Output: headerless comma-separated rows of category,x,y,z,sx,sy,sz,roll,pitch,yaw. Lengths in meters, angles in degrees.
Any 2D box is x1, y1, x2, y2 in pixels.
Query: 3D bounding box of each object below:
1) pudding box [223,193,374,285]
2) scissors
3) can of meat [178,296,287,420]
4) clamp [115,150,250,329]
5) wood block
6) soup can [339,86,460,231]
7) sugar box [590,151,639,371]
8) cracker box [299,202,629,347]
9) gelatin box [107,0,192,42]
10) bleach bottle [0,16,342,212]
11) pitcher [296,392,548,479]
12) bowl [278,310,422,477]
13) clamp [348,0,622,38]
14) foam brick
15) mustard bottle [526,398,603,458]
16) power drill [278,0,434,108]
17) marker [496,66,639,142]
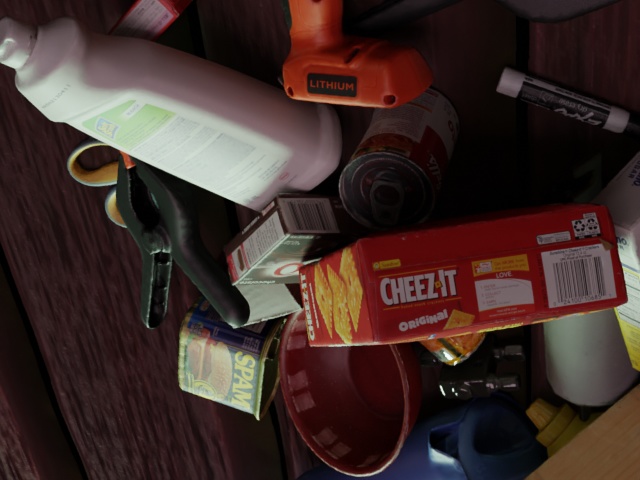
pudding box,-0.005,0.001,0.835,0.113,0.039,0.090,2,151,-35
scissors,-0.119,-0.056,0.892,0.202,0.016,0.096,-2,122,23
can of meat,-0.081,0.106,0.979,0.084,0.057,0.102,17,129,11
clamp,-0.132,0.002,0.888,0.120,0.039,0.171,-18,98,36
wood block,0.242,0.189,0.810,0.206,0.091,0.090,-40,130,1
soup can,0.059,-0.060,0.767,0.068,0.102,0.068,10,129,13
sugar box,0.243,0.015,0.740,0.048,0.093,0.176,29,156,48
cracker box,0.084,0.027,0.732,0.164,0.214,0.072,-8,86,-11
gelatin box,-0.123,-0.163,0.774,0.030,0.073,0.089,42,129,-14
bleach bottle,-0.108,-0.097,0.752,0.250,0.068,0.103,22,138,-37
pitcher,0.091,0.240,0.979,0.243,0.144,0.149,-29,89,39
bowl,0.035,0.117,0.915,0.162,0.055,0.162,13,108,47
clamp,0.112,-0.184,0.695,0.210,0.036,0.165,19,132,10
foam brick,-0.050,0.034,0.913,0.078,0.053,0.051,-17,118,30
mustard bottle,0.255,0.204,0.908,0.192,0.058,0.096,40,126,11
power drill,0.021,-0.181,0.681,0.185,0.057,0.187,12,124,41
marker,0.184,-0.093,0.750,0.121,0.020,0.020,20,130,4
